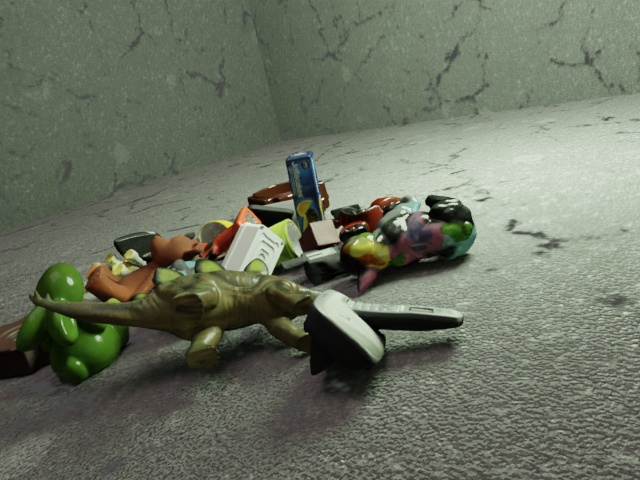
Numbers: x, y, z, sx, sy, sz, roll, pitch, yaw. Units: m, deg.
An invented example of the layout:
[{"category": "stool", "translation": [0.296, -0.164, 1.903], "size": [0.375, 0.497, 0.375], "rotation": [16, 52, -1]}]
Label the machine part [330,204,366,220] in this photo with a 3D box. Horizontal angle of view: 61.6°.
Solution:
[{"category": "machine part", "translation": [0.079, -0.065, 1.335], "size": [0.084, 0.039, 0.139], "rotation": [-10, 12, -20]}]

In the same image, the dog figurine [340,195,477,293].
[{"category": "dog figurine", "translation": [0.141, 0.009, 0.921], "size": [0.192, 0.108, 0.219], "rotation": [7, 29, 43]}]

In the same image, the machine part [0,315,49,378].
[{"category": "machine part", "translation": [-0.511, 0.178, 0.943], "size": [0.179, 0.056, 0.179], "rotation": [-11, 15, 3]}]

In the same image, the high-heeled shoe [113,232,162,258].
[{"category": "high-heeled shoe", "translation": [-0.438, 0.011, 1.278], "size": [0.145, 0.086, 0.248], "rotation": [18, -7, 24]}]

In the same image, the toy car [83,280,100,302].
[{"category": "toy car", "translation": [-0.473, 0.120, 1.105], "size": [0.202, 0.056, 0.073], "rotation": [3, 23, 46]}]

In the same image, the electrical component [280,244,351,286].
[{"category": "electrical component", "translation": [-0.009, 0.050, 0.993], "size": [0.119, 0.047, 0.075], "rotation": [-18, 16, -14]}]

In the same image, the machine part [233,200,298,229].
[{"category": "machine part", "translation": [-0.111, -0.058, 1.383], "size": [0.243, 0.079, 0.079], "rotation": [-11, 16, 8]}]

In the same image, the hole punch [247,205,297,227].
[{"category": "hole punch", "translation": [-0.119, -0.017, 1.231], "size": [0.142, 0.092, 0.115], "rotation": [2, -16, -8]}]

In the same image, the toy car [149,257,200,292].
[{"category": "toy car", "translation": [-0.244, 0.094, 0.942], "size": [0.103, 0.109, 0.162], "rotation": [-30, 6, 5]}]

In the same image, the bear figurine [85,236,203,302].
[{"category": "bear figurine", "translation": [-0.324, 0.048, 1.014], "size": [0.196, 0.132, 0.120], "rotation": [-49, 20, -5]}]

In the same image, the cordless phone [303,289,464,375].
[{"category": "cordless phone", "translation": [0.082, 0.108, 0.650], "size": [0.184, 0.088, 0.146], "rotation": [-2, 2, 11]}]

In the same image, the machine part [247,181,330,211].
[{"category": "machine part", "translation": [-0.092, -0.111, 1.536], "size": [0.201, 0.087, 0.201], "rotation": [-19, 17, -25]}]

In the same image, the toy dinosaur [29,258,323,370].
[{"category": "toy dinosaur", "translation": [-0.166, 0.094, 0.761], "size": [0.471, 0.105, 0.199], "rotation": [2, 13, -17]}]

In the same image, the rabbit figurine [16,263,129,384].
[{"category": "rabbit figurine", "translation": [-0.395, 0.125, 0.824], "size": [0.121, 0.170, 0.159], "rotation": [-12, 16, 6]}]

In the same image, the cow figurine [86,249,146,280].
[{"category": "cow figurine", "translation": [-0.432, 0.078, 1.171], "size": [0.167, 0.098, 0.068], "rotation": [-8, 48, 39]}]

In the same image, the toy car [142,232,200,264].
[{"category": "toy car", "translation": [-0.319, 0.047, 1.172], "size": [0.053, 0.089, 0.202], "rotation": [-12, 15, 22]}]

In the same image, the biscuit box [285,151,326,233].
[{"category": "biscuit box", "translation": [-0.029, -0.097, 1.224], "size": [0.059, 0.202, 0.063], "rotation": [-9, 18, 9]}]

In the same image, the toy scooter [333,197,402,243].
[{"category": "toy scooter", "translation": [0.102, -0.044, 1.184], "size": [0.184, 0.075, 0.135], "rotation": [-27, 20, -25]}]
